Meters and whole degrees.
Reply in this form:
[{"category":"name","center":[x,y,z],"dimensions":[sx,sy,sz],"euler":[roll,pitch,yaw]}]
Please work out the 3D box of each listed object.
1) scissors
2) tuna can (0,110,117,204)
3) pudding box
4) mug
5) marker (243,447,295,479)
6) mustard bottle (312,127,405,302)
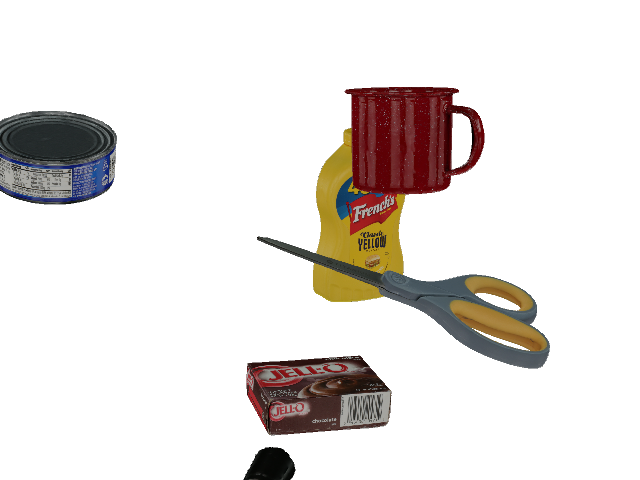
[{"category":"scissors","center":[0.064,0.027,0.719],"dimensions":[0.202,0.016,0.096],"euler":[27,29,14]},{"category":"tuna can","center":[-0.185,-0.058,0.739],"dimensions":[0.086,0.034,0.086],"euler":[6,29,-3]},{"category":"pudding box","center":[-0.003,0.137,0.956],"dimensions":[0.113,0.039,0.090],"euler":[0,15,-16]},{"category":"mug","center":[0.077,-0.082,0.867],"dimensions":[0.117,0.081,0.093],"euler":[5,12,26]},{"category":"marker","center":[-0.037,0.119,0.418],"dimensions":[0.020,0.020,0.121],"euler":[0,23,20]},{"category":"mustard bottle","center":[0.041,-0.037,1.084],"dimensions":[0.096,0.192,0.058],"euler":[-7,19,-27]}]
